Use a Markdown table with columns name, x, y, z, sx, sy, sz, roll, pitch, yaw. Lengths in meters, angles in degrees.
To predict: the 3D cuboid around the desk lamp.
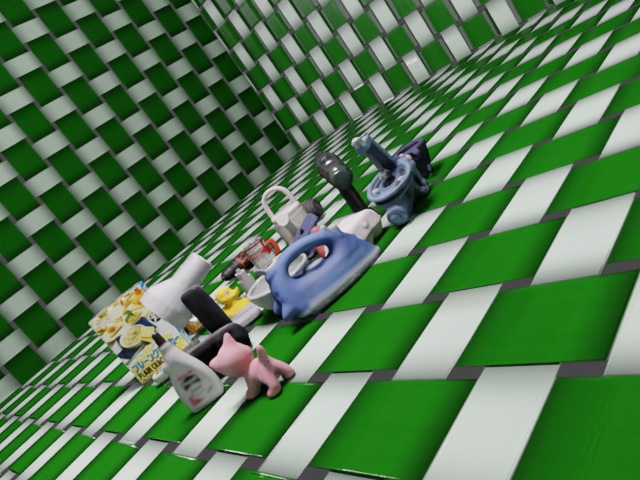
| name | x | y | z | sx | sy | sz | roll | pitch | yaw |
| --- | --- | --- | --- | --- | --- | --- | --- | --- | --- |
| desk lamp | -0.284 | 0.150 | 1.358 | 0.203 | 0.214 | 0.117 | -39 | 14 | -12 |

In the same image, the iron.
| name | x | y | z | sx | sy | sz | roll | pitch | yaw |
| --- | --- | --- | --- | --- | --- | --- | --- | --- | --- |
| iron | -0.006 | 0.047 | 1.180 | 0.258 | 0.141 | 0.118 | -39 | 14 | -14 |

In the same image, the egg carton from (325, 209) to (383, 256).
| name | x | y | z | sx | sy | sz | roll | pitch | yaw |
| --- | --- | --- | --- | --- | --- | --- | --- | --- | --- |
| egg carton | 0.078 | -0.008 | 1.313 | 0.107 | 0.069 | 0.150 | -22 | 19 | 45 |

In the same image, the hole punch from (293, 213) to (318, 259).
| name | x | y | z | sx | sy | sz | roll | pitch | yaw |
| --- | --- | --- | --- | --- | --- | --- | --- | --- | --- |
| hole punch | -0.032 | -0.011 | 1.546 | 0.101 | 0.091 | 0.108 | -38 | 14 | -10 |

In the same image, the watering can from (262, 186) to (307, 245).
| name | x | y | z | sx | sy | sz | roll | pitch | yaw |
| --- | --- | --- | --- | --- | --- | --- | --- | --- | --- |
| watering can | -0.091 | -0.070 | 1.669 | 0.101 | 0.194 | 0.172 | -39 | 14 | -11 |

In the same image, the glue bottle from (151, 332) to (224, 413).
| name | x | y | z | sx | sy | sz | roll | pitch | yaw |
| --- | --- | --- | --- | --- | --- | --- | --- | --- | --- |
| glue bottle | -0.260 | 0.241 | 1.079 | 0.078 | 0.173 | 0.037 | -37 | 14 | -4 |

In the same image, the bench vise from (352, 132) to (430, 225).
| name | x | y | z | sx | sy | sz | roll | pitch | yaw |
| --- | --- | --- | --- | --- | --- | --- | --- | --- | --- |
| bench vise | 0.151 | -0.160 | 1.326 | 0.121 | 0.220 | 0.207 | -31 | 15 | 19 |

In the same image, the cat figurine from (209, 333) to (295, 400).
| name | x | y | z | sx | sy | sz | roll | pitch | yaw |
| --- | --- | --- | --- | --- | --- | --- | --- | --- | --- |
| cat figurine | -0.125 | 0.209 | 0.977 | 0.127 | 0.118 | 0.067 | -23 | 19 | 43 |

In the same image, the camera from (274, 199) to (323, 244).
| name | x | y | z | sx | sy | sz | roll | pitch | yaw |
| --- | --- | --- | --- | --- | --- | --- | --- | --- | --- |
| camera | -0.068 | -0.078 | 1.841 | 0.136 | 0.101 | 0.143 | -29 | 15 | 28 |

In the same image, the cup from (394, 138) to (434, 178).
| name | x | y | z | sx | sy | sz | roll | pitch | yaw |
| --- | --- | --- | --- | --- | --- | --- | --- | --- | --- |
| cup | 0.254 | -0.201 | 1.476 | 0.091 | 0.095 | 0.117 | -36 | 14 | 0 |

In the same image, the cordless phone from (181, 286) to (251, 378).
| name | x | y | z | sx | sy | sz | roll | pitch | yaw |
| --- | --- | --- | --- | --- | --- | --- | --- | --- | --- |
| cordless phone | -0.244 | 0.193 | 1.181 | 0.147 | 0.185 | 0.094 | -37 | 14 | -2 |

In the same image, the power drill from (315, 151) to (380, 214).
| name | x | y | z | sx | sy | sz | roll | pitch | yaw |
| --- | --- | --- | --- | --- | --- | --- | --- | --- | --- |
| power drill | 0.063 | -0.135 | 1.482 | 0.075 | 0.208 | 0.229 | -36 | 14 | 0 |

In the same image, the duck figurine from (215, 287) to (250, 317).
| name | x | y | z | sx | sy | sz | roll | pitch | yaw |
| --- | --- | --- | --- | --- | --- | --- | --- | --- | --- |
| duck figurine | -0.236 | 0.163 | 1.471 | 0.104 | 0.086 | 0.077 | -33 | 14 | 11 |

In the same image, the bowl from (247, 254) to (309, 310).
| name | x | y | z | sx | sy | sz | roll | pitch | yaw |
| --- | --- | --- | --- | --- | --- | --- | --- | --- | --- |
| bowl | -0.080 | 0.107 | 1.302 | 0.167 | 0.075 | 0.167 | -34 | 14 | 10 |

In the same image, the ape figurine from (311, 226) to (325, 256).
| name | x | y | z | sx | sy | sz | roll | pitch | yaw |
| --- | --- | --- | --- | --- | --- | --- | --- | --- | --- |
| ape figurine | 0.013 | 0.005 | 1.382 | 0.077 | 0.092 | 0.076 | -26 | 17 | 36 |
